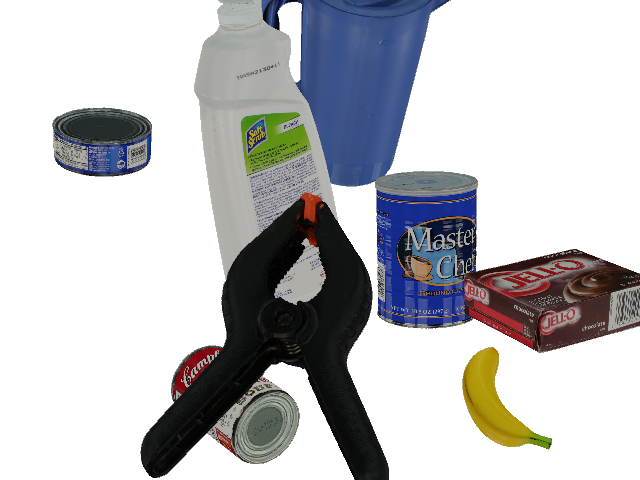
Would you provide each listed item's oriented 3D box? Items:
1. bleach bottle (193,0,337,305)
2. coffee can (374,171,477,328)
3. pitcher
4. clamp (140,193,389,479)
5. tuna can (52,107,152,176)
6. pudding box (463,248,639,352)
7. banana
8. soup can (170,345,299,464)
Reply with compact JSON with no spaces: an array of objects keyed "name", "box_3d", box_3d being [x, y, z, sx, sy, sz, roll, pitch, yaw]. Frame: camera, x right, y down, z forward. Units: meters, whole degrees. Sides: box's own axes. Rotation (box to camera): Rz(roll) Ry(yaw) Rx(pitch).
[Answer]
[{"name":"bleach bottle","box_3d":[-0.037,-0.062,0.796,0.102,0.251,0.068,-27,35,-31]},{"name":"coffee can","box_3d":[0.108,0.007,1.083,0.103,0.140,0.103,-2,13,0]},{"name":"pitcher","box_3d":[0.027,-0.176,1.111,0.149,0.243,0.144,31,50,21]},{"name":"clamp","box_3d":[-0.008,0.055,0.543,0.120,0.171,0.039,16,-28,9]},{"name":"tuna can","box_3d":[-0.192,-0.087,0.940,0.086,0.034,0.086,5,26,-2]},{"name":"pudding box","box_3d":[0.177,0.042,0.798,0.113,0.039,0.090,-9,20,-28]},{"name":"banana","box_3d":[0.196,0.179,1.213,0.069,0.037,0.198,10,25,-15]},{"name":"soup can","box_3d":[-0.074,0.140,0.914,0.068,0.068,0.102,0,17,-39]}]
